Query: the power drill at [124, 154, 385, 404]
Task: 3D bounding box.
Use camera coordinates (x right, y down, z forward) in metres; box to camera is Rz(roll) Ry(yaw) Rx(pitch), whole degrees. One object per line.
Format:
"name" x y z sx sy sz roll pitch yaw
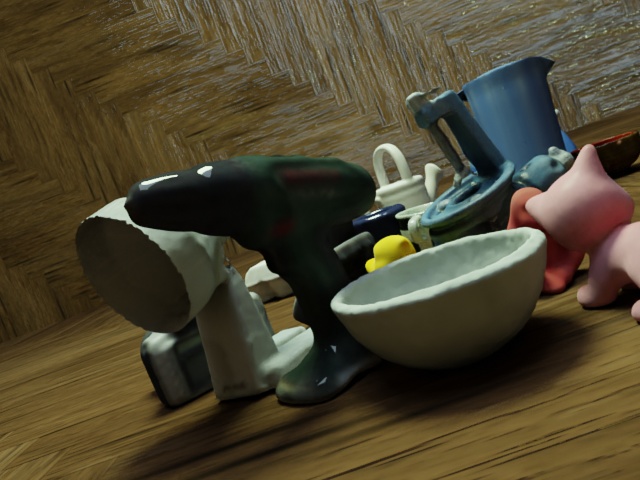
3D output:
"power drill" -0.026 0.023 0.484 0.230 0.208 0.075 -25 7 -42

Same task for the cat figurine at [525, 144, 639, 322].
"cat figurine" 0.211 -0.012 0.416 0.067 0.118 0.127 -21 5 -10

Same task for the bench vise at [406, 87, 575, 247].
"bench vise" 0.188 -0.079 0.665 0.208 0.220 0.121 -24 6 -33

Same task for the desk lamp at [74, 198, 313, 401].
"desk lamp" -0.098 0.042 0.547 0.117 0.213 0.204 -17 6 37

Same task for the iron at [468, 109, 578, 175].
"iron" 0.375 -0.146 1.107 0.258 0.141 0.118 -21 5 -1

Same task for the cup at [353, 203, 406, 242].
"cup" 0.108 -0.002 0.892 0.091 0.095 0.118 -17 6 37

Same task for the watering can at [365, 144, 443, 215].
"watering can" 0.157 -0.091 1.086 0.100 0.194 0.173 -15 7 46

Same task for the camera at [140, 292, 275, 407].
"camera" -0.146 0.111 0.660 0.143 0.101 0.136 -24 6 -35

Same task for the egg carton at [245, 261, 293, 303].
"egg carton" -0.060 0.061 1.044 0.150 0.069 0.107 -18 5 27

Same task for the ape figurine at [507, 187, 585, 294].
"ape figurine" 0.200 -0.003 0.526 0.078 0.092 0.076 -21 5 -4

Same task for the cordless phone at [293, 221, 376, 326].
"cordless phone" 0.007 0.003 0.721 0.094 0.185 0.148 -18 6 32

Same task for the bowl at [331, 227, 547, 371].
"bowl" 0.097 0.052 0.438 0.167 0.075 0.167 -20 5 2

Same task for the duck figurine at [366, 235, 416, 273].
"duck figurine" 0.088 0.036 0.591 0.078 0.086 0.104 -24 6 -37
